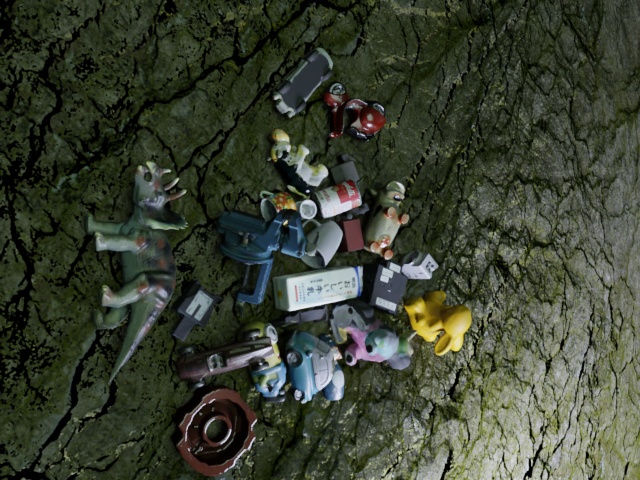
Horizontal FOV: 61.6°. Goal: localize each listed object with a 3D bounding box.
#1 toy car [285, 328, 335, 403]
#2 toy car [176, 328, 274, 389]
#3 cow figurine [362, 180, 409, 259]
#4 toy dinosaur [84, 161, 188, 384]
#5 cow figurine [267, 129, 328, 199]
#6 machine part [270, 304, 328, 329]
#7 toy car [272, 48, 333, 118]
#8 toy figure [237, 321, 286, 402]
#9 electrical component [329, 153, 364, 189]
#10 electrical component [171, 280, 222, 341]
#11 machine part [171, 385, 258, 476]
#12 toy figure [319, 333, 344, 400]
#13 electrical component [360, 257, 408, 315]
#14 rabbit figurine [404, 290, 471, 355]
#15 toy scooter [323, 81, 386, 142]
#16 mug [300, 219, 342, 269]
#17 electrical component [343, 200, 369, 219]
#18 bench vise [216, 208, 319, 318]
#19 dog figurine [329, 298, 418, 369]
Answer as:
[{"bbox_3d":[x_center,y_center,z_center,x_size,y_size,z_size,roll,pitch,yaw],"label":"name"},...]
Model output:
[{"bbox_3d":[-0.018,0.279,1.207,0.103,0.109,0.161,-8,96,9],"label":"toy car"},{"bbox_3d":[-0.197,0.244,1.107,0.202,0.053,0.089,-13,87,-3],"label":"toy car"},{"bbox_3d":[0.160,-0.059,1.357,0.085,0.127,0.194,22,90,-28],"label":"cow figurine"},{"bbox_3d":[-0.341,0.056,1.039,0.192,0.131,0.404,-6,96,-31],"label":"toy dinosaur"},{"bbox_3d":[-0.068,-0.174,1.245,0.167,0.068,0.098,42,73,-22],"label":"cow figurine"},{"bbox_3d":[-0.044,0.178,1.237,0.139,0.084,0.039,-4,69,-40],"label":"machine part"},{"bbox_3d":[-0.040,-0.375,1.278,0.073,0.056,0.202,48,67,-27],"label":"toy car"},{"bbox_3d":[-0.124,0.265,1.175,0.089,0.082,0.180,-14,98,-29],"label":"toy figure"},{"bbox_3d":[0.066,-0.164,1.340,0.078,0.045,0.102,-28,100,-1],"label":"electrical component"},{"bbox_3d":[-0.265,0.149,1.113,0.074,0.048,0.119,36,70,-25],"label":"electrical component"},{"bbox_3d":[-0.221,0.393,1.122,0.179,0.056,0.179,1,88,-32],"label":"machine part"},{"bbox_3d":[0.025,0.299,1.280,0.064,0.058,0.154,-5,88,-70],"label":"toy figure"},{"bbox_3d":[0.161,0.113,1.366,0.114,0.058,0.134,26,73,-36],"label":"electrical component"},{"bbox_3d":[0.318,0.214,1.396,0.122,0.173,0.162,-2,84,-36],"label":"rabbit figurine"},{"bbox_3d":[0.079,-0.298,1.335,0.184,0.075,0.135,22,76,-25],"label":"toy scooter"},{"bbox_3d":[-0.003,-0.004,1.271,0.109,0.081,0.107,51,52,-13],"label":"mug"},{"bbox_3d":[0.089,-0.075,1.334,0.063,0.094,0.021,-23,104,8],"label":"electrical component"},{"bbox_3d":[-0.124,0.041,1.151,0.224,0.129,0.240,14,105,-7],"label":"bench vise"},{"bbox_3d":[0.144,0.230,1.325,0.219,0.108,0.191,4,54,-48],"label":"dog figurine"}]
